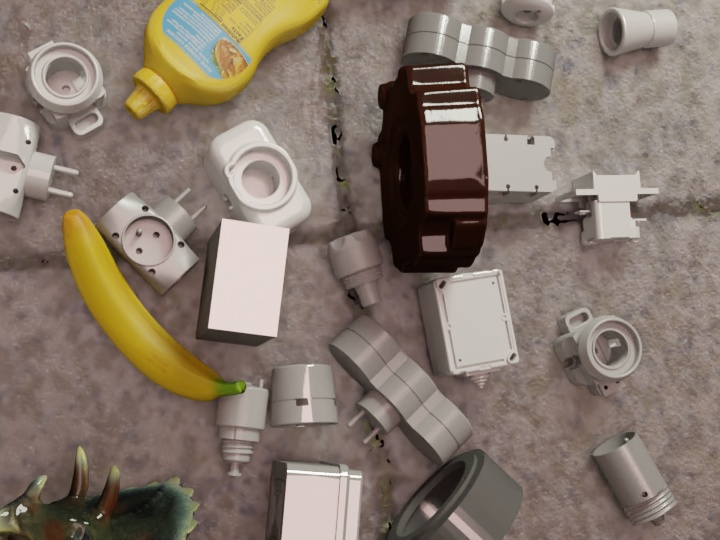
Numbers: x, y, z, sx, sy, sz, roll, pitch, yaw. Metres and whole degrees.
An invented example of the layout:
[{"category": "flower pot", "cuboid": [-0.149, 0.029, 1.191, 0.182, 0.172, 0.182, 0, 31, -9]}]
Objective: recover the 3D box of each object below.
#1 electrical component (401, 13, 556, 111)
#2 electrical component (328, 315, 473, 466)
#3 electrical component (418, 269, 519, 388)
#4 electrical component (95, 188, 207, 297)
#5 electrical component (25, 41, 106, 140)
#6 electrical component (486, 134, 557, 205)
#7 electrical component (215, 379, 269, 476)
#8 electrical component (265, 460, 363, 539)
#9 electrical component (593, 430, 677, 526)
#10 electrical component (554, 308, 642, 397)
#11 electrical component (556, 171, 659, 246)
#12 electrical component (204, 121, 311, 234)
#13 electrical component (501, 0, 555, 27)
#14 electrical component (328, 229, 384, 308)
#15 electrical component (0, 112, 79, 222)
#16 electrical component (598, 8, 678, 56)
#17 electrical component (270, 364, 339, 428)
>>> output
[{"category": "electrical component", "cuboid": [0.103, -0.172, 0.952, 0.138, 0.052, 0.073, 13, 79, -12]}, {"category": "electrical component", "cuboid": [0.022, 0.111, 0.890, 0.074, 0.052, 0.138, -43, 93, -16]}, {"category": "electrical component", "cuboid": [0.091, 0.053, 0.911, 0.062, 0.061, 0.096, -9, 84, -15]}, {"category": "electrical component", "cuboid": [-0.159, -0.033, 0.871, 0.077, 0.044, 0.079, 46, 74, -4]}, {"category": "electrical component", "cuboid": [-0.236, -0.148, 0.863, 0.058, 0.057, 0.078, -32, 90, -16]}, {"category": "electrical component", "cuboid": [0.119, -0.087, 0.941, 0.089, 0.056, 0.050, 1, 82, -14]}, {"category": "electrical component", "cuboid": [-0.097, 0.126, 0.865, 0.040, 0.040, 0.078, 8, 80, -13]}, {"category": "electrical component", "cuboid": [-0.037, 0.188, 0.833, 0.057, 0.113, 0.078, 6, 80, -10]}, {"category": "electrical component", "cuboid": [0.242, 0.186, 0.938, 0.043, 0.043, 0.081, -30, 90, -16]}, {"category": "electrical component", "cuboid": [0.210, 0.070, 0.940, 0.058, 0.057, 0.078, -25, 88, -16]}, {"category": "electrical component", "cuboid": [0.224, -0.055, 0.970, 0.081, 0.042, 0.063, -2, 84, -13]}, {"category": "electrical component", "cuboid": [-0.084, -0.071, 0.888, 0.054, 0.059, 0.095, -31, 90, -16]}, {"category": "electrical component", "cuboid": [0.156, -0.258, 0.983, 0.048, 0.048, 0.062, 14, 72, -12]}, {"category": "electrical component", "cuboid": [0.000, 0.000, 0.906, 0.043, 0.043, 0.062, -20, 88, -16]}, {"category": "electrical component", "cuboid": [-0.265, -0.077, 0.852, 0.079, 0.043, 0.077, 13, 79, -12]}, {"category": "electrical component", "cuboid": [0.263, -0.224, 1.006, 0.065, 0.044, 0.044, -8, 84, -20]}, {"category": "electrical component", "cuboid": [-0.046, 0.103, 0.875, 0.055, 0.055, 0.047, 0, 78, -14]}]
